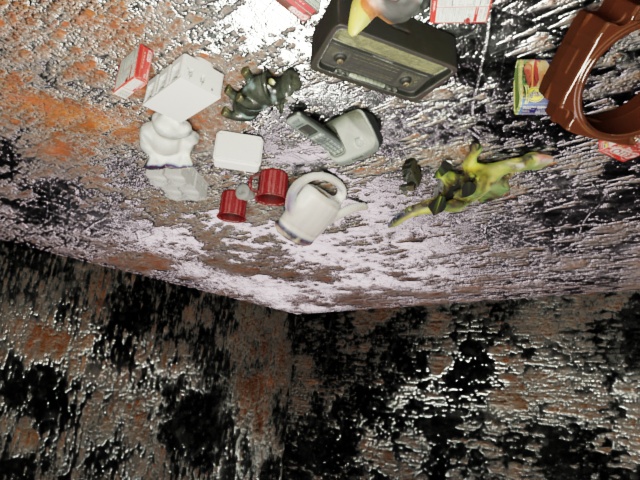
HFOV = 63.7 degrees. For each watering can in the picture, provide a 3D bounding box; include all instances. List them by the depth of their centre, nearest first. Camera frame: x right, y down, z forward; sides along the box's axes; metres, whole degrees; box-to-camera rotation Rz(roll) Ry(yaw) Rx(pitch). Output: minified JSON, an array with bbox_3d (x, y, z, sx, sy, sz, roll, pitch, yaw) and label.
[{"bbox_3d":[0.005,-0.075,1.484,0.223,0.106,0.344,-51,145,10],"label":"watering can"}]

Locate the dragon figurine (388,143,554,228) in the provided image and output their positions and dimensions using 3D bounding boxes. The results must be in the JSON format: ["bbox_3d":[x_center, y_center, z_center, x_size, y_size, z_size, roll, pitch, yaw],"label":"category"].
[{"bbox_3d":[0.381,-0.118,1.293,0.242,0.124,0.404,8,151,-39],"label":"dragon figurine"}]

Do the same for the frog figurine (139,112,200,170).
[{"bbox_3d":[-0.351,-0.250,1.192,0.137,0.125,0.156,11,126,6],"label":"frog figurine"}]
